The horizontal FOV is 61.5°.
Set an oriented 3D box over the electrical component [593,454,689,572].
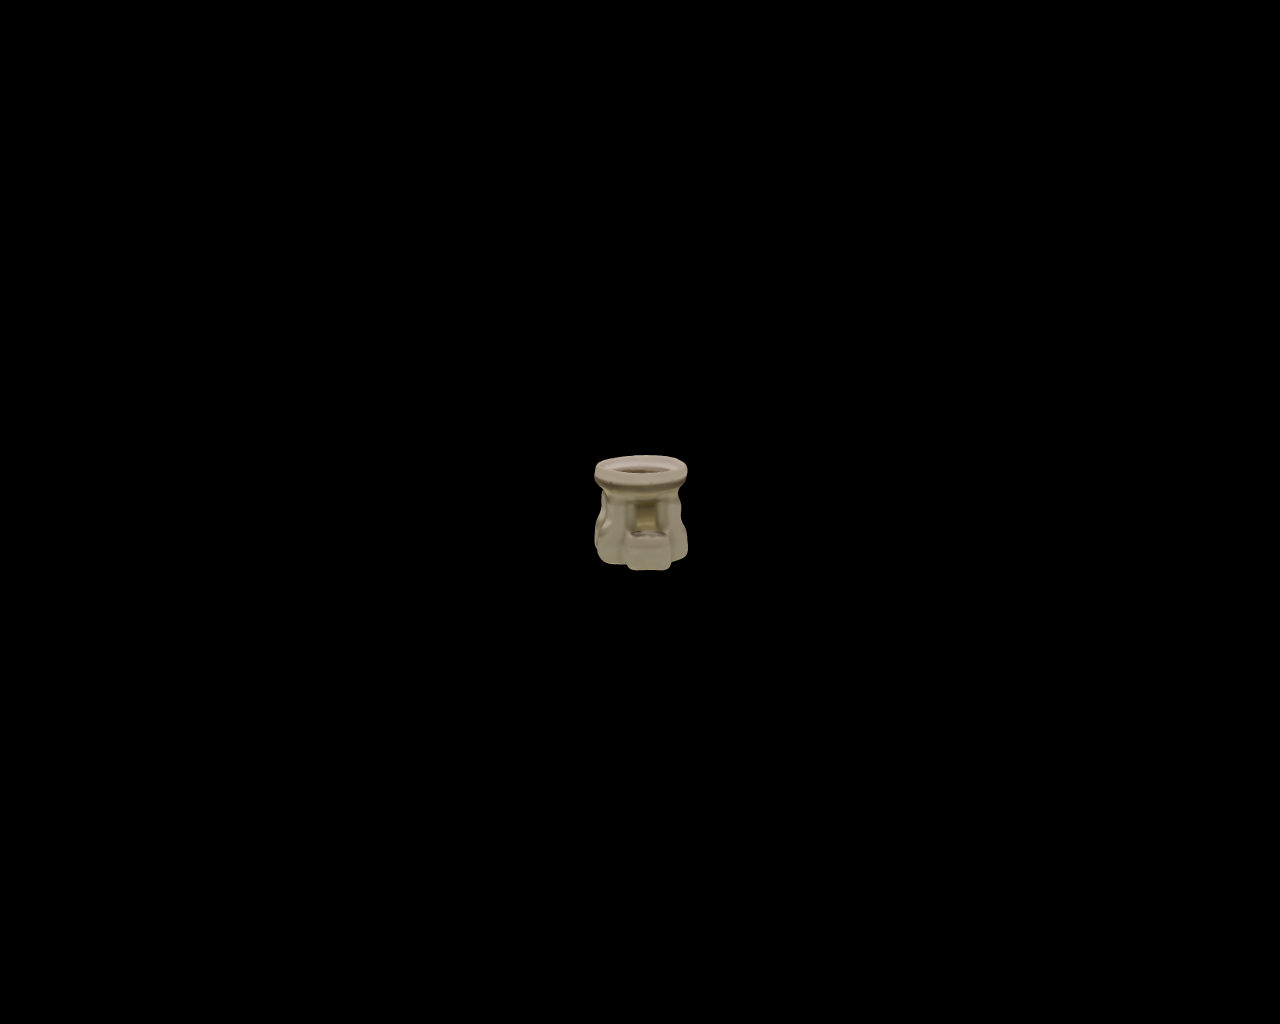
[{"bbox_3d":[0.001,-0.003,0.650,0.058,0.057,0.078,-2,14,-7],"label":"electrical component"}]
